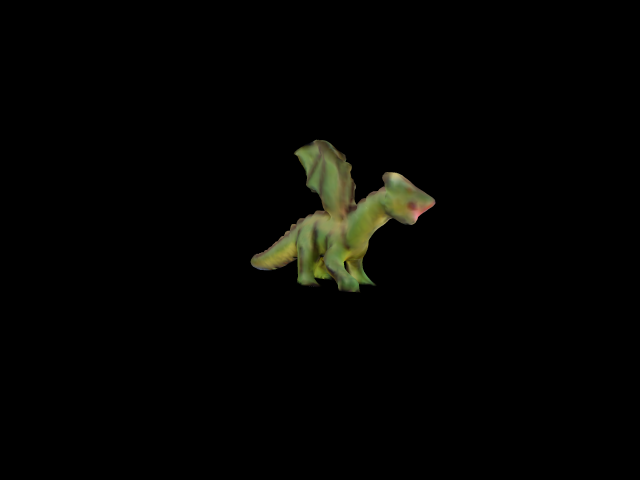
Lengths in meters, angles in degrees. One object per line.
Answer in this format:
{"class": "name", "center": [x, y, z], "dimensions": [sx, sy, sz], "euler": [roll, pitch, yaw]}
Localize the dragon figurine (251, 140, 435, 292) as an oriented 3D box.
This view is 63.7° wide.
{"class": "dragon figurine", "center": [0.003, -0.043, 0.850], "dimensions": [0.411, 0.242, 0.122], "euler": [6, 8, 43]}
